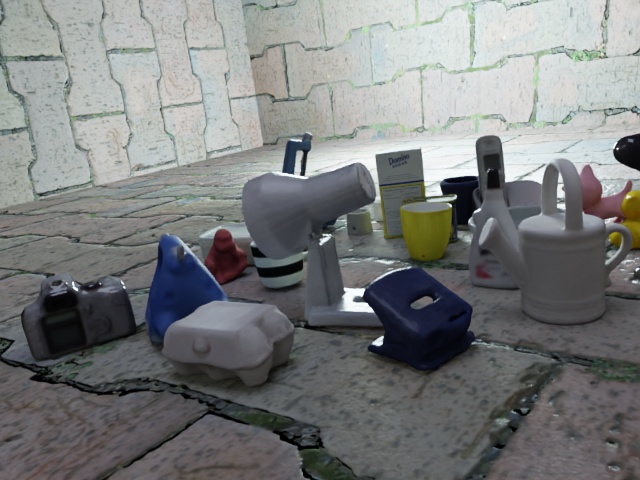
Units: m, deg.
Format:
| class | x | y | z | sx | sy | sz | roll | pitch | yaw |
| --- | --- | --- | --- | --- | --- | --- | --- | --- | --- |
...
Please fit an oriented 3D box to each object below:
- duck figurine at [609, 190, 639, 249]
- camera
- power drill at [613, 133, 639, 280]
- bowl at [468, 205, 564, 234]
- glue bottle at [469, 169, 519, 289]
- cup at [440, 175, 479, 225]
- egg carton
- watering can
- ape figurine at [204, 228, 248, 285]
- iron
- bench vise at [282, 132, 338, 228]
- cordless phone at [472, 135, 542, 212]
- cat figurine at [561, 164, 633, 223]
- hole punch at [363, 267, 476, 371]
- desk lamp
| class | x | y | z | sx | sy | sz | roll | pitch | yaw |
| --- | --- | --- | --- | --- | --- | --- | --- | --- | --- |
| duck figurine | 0.515 | -0.037 | 0.936 | 0.077 | 0.086 | 0.105 | 7 | 21 | 43 |
| camera | -0.361 | 0.094 | 0.847 | 0.143 | 0.101 | 0.136 | -14 | 16 | -24 |
| power drill | 0.474 | -0.050 | 0.764 | 0.230 | 0.208 | 0.075 | -15 | 17 | -27 |
| bowl | 0.325 | -0.002 | 0.920 | 0.167 | 0.075 | 0.167 | -7 | 15 | 2 |
| glue bottle | 0.250 | -0.017 | 0.819 | 0.077 | 0.173 | 0.037 | 2 | 18 | 31 |
| cup | 0.292 | -0.083 | 1.201 | 0.092 | 0.095 | 0.117 | -13 | 16 | -19 |
| egg carton | -0.110 | 0.121 | 0.683 | 0.150 | 0.069 | 0.107 | 0 | 17 | 27 |
| watering can | 0.289 | -0.002 | 0.705 | 0.173 | 0.194 | 0.100 | -12 | 16 | -15 |
| ape figurine | -0.171 | 0.025 | 1.030 | 0.078 | 0.092 | 0.076 | -9 | 15 | -6 |
| iron | -0.212 | 0.053 | 0.847 | 0.119 | 0.141 | 0.257 | -14 | 16 | -21 |
| bench vise | -0.063 | -0.118 | 1.261 | 0.208 | 0.220 | 0.121 | -18 | 18 | -34 |
| cordless phone | 0.365 | -0.113 | 1.100 | 0.147 | 0.185 | 0.094 | -10 | 15 | -9 |
| cat figurine | 0.499 | -0.078 | 1.035 | 0.127 | 0.118 | 0.067 | -4 | 15 | 12 |
| hole punch | 0.117 | 0.086 | 0.663 | 0.109 | 0.091 | 0.100 | -20 | 19 | -39 |
| desk lamp | 0.007 | 0.003 | 0.787 | 0.202 | 0.214 | 0.118 | -2 | 16 | 20 |
